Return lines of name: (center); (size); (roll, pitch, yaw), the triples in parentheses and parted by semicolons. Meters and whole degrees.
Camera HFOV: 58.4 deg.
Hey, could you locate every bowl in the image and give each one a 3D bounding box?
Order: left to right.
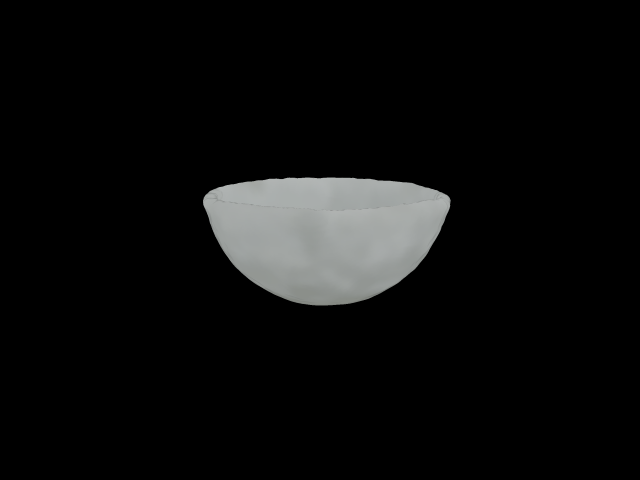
bowl: (0.004, 0.001, 0.400); (0.167, 0.075, 0.167); (0, 13, 0)
